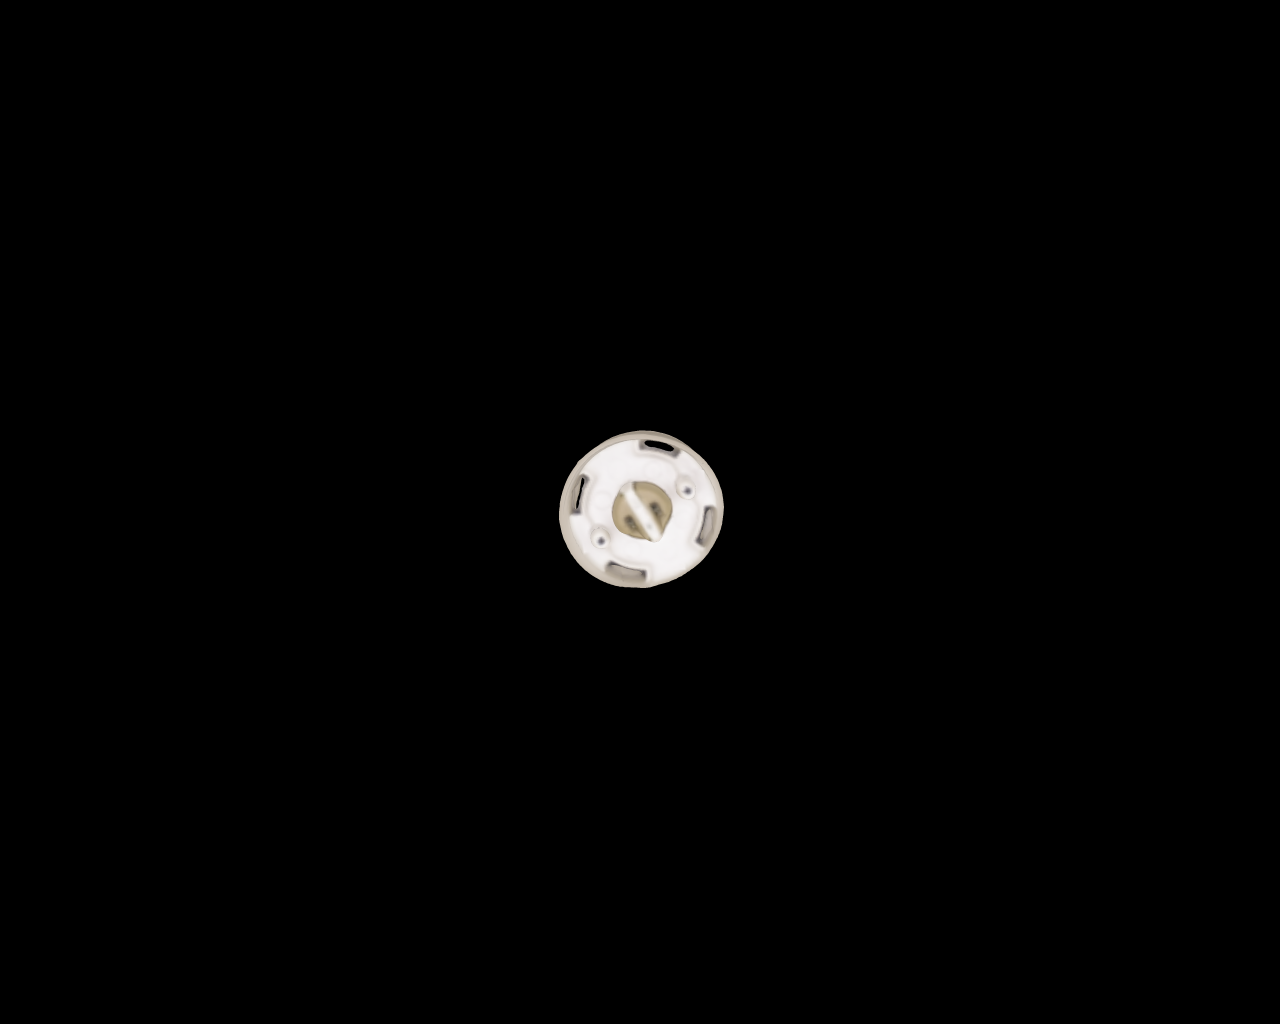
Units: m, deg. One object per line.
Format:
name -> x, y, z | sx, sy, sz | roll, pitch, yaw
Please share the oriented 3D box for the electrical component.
electrical component -> 0.001, -0.003, 0.650 | 0.099, 0.099, 0.064 | 0, 13, 0
